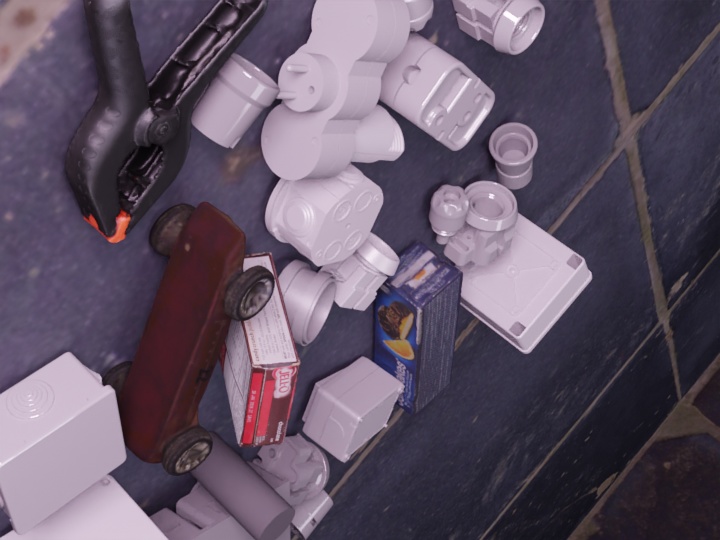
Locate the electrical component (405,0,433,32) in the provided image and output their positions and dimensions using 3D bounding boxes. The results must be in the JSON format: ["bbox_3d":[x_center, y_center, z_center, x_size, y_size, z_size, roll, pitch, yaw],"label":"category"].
[{"bbox_3d":[0.030,-0.189,0.714,0.035,0.035,0.061,-42,151,-19],"label":"electrical component"}]

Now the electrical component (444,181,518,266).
[{"bbox_3d":[0.117,-0.047,1.018,0.078,0.058,0.057,-35,153,-31],"label":"electrical component"}]

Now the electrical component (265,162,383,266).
[{"bbox_3d":[-0.026,-0.046,0.792,0.080,0.051,0.080,-38,152,-25],"label":"electrical component"}]

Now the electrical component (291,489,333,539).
[{"bbox_3d":[-0.061,0.243,1.113,0.047,0.055,0.055,-46,154,-20],"label":"electrical component"}]

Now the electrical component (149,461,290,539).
[{"bbox_3d":[-0.148,0.256,0.943,0.186,0.060,0.105,-24,124,-43],"label":"electrical component"}]

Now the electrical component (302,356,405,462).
[{"bbox_3d":[-0.006,0.130,1.054,0.096,0.061,0.061,-32,149,-50],"label":"electrical component"}]

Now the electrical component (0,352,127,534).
[{"bbox_3d":[-0.207,0.112,0.708,0.100,0.048,0.099,-35,150,-30],"label":"electrical component"}]

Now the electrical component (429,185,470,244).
[{"bbox_3d":[0.079,-0.047,0.982,0.035,0.035,0.061,-35,152,-30],"label":"electrical component"}]

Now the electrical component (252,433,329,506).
[{"bbox_3d":[-0.066,0.194,1.037,0.057,0.058,0.078,6,120,-57],"label":"electrical component"}]

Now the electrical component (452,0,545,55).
[{"bbox_3d":[0.104,-0.192,0.805,0.048,0.055,0.066,-47,154,-8],"label":"electrical component"}]

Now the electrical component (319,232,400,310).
[{"bbox_3d":[0.000,0.000,0.903,0.055,0.048,0.066,-49,155,14],"label":"electrical component"}]

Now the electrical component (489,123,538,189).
[{"bbox_3d":[0.144,-0.103,1.007,0.044,0.044,0.065,-46,159,-10],"label":"electrical component"}]

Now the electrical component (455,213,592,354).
[{"bbox_3d":[0.162,0.010,1.106,0.108,0.109,0.056,-49,152,-4],"label":"electrical component"}]

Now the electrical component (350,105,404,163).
[{"bbox_3d":[0.001,-0.099,0.775,0.081,0.043,0.043,-5,128,-57],"label":"electrical component"}]

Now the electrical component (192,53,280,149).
[{"bbox_3d":[-0.077,-0.102,0.650,0.046,0.040,0.040,-52,155,14],"label":"electrical component"}]

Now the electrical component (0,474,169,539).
[{"bbox_3d":[-0.201,0.225,0.799,0.109,0.109,0.056,-30,150,-37],"label":"electrical component"}]

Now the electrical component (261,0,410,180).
[{"bbox_3d":[-0.027,-0.120,0.691,0.074,0.052,0.138,-11,134,-53],"label":"electrical component"}]

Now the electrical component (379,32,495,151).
[{"bbox_3d":[0.051,-0.133,0.793,0.053,0.059,0.095,-55,154,8],"label":"electrical component"}]
